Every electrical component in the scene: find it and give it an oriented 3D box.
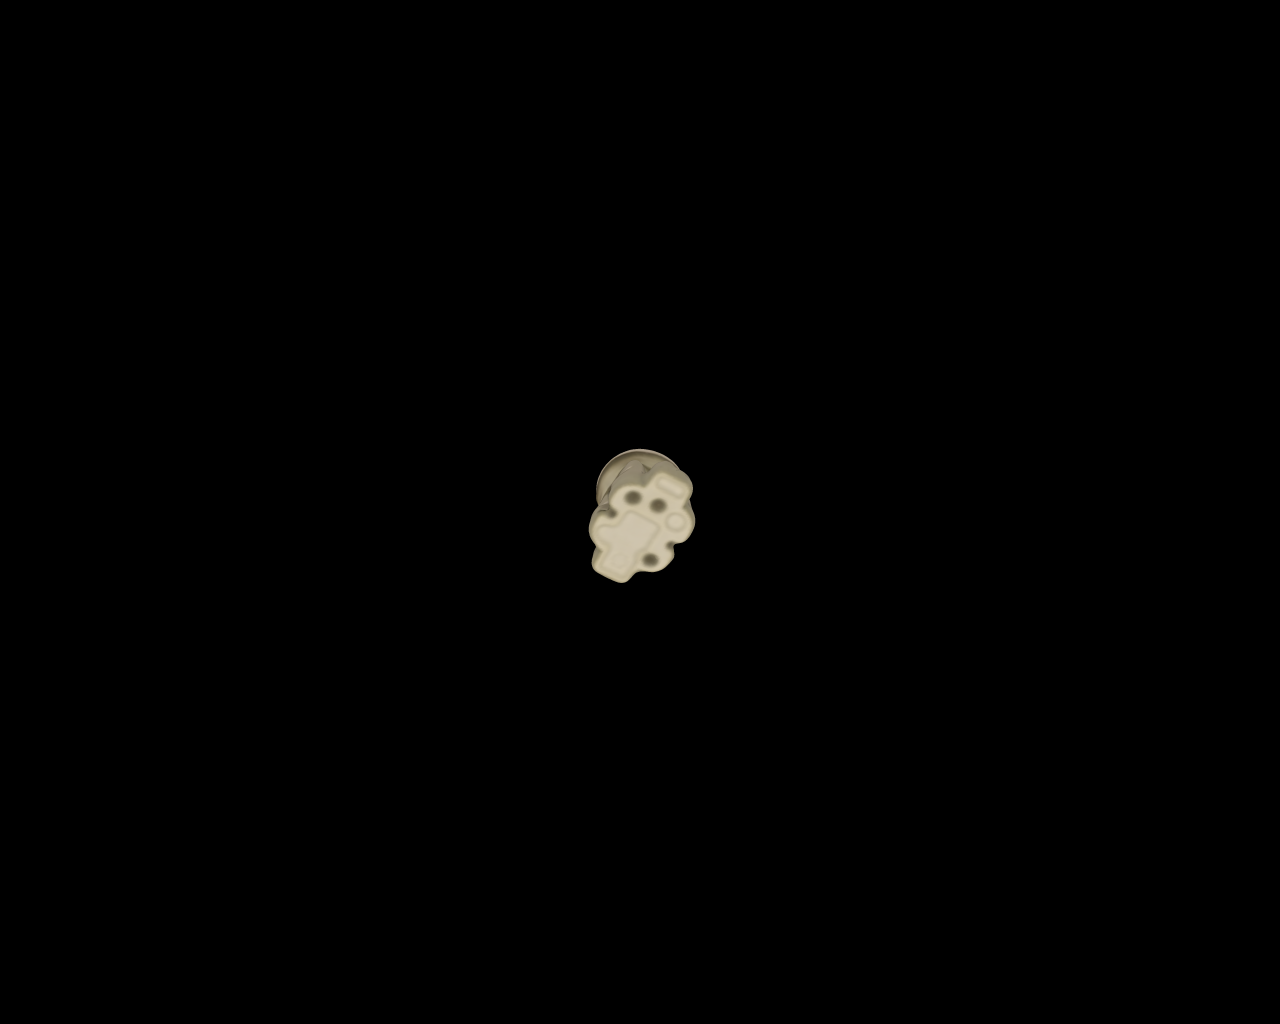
[{"bbox_3d":[0.001,-0.003,0.650,0.058,0.078,0.057,29,24,-14],"label":"electrical component"}]
